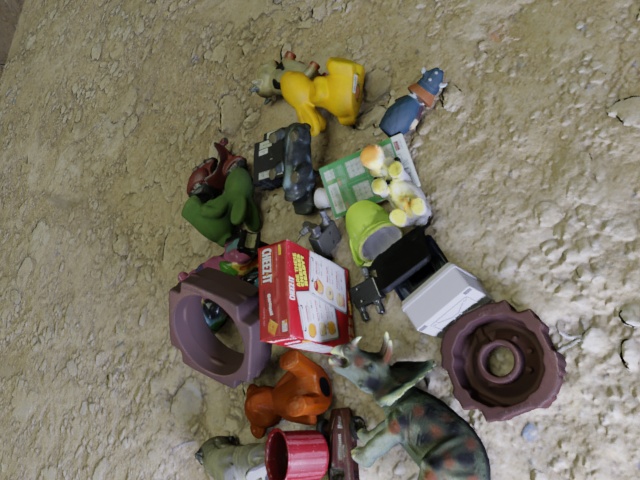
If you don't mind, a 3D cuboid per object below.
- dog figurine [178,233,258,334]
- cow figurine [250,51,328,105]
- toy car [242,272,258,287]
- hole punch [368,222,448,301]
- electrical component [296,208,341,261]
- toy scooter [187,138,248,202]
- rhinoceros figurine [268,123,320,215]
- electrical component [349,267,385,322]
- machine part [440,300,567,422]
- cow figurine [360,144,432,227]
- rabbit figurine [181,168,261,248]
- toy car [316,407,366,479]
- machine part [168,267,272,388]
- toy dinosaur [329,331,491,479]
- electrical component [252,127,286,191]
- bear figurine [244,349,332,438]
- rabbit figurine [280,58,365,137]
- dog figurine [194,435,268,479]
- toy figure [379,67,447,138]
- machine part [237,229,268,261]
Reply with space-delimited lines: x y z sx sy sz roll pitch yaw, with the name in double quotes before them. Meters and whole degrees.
"dog figurine" -0.198 0.091 1.165 0.219 0.108 0.191 -26 60 25
"cow figurine" -0.079 -0.364 1.243 0.195 0.085 0.127 35 91 38
"toy car" -0.076 0.105 1.061 0.162 0.103 0.109 6 123 50
"hole punch" 0.163 0.052 0.926 0.142 0.092 0.116 -42 24 22
"electrical component" -0.001 -0.003 1.055 0.045 0.102 0.078 11 56 37
"toy scooter" -0.257 -0.176 1.317 0.184 0.075 0.135 -28 60 24
"rhinoceros figurine" -0.047 -0.145 1.107 0.073 0.112 0.190 1 102 31
"electrical component" 0.085 0.099 0.993 0.063 0.021 0.094 -30 69 28
"machine part" 0.271 0.181 0.803 0.179 0.056 0.179 -12 68 32
"cow figurine" 0.139 -0.098 0.964 0.068 0.098 0.167 -36 69 21
"rabbit figurine" -0.209 -0.080 1.217 0.159 0.121 0.170 46 107 31
"toy car" 0.037 0.392 0.918 0.089 0.053 0.202 -18 66 35
"machine part" -0.190 0.166 1.036 0.202 0.087 0.200 20 120 25
"toy dinosaur" 0.171 0.313 0.807 0.405 0.131 0.192 44 100 30
"electrical component" -0.091 -0.185 1.205 0.115 0.058 0.134 -8 70 33
"bear figurine" -0.081 0.290 0.995 0.196 0.131 0.120 -22 58 24
"rabbit figurine" -0.001 -0.305 1.132 0.173 0.122 0.162 10 114 12
"dog figurine" -0.143 0.413 1.028 0.172 0.121 0.191 -31 32 -13
"toy figure" 0.178 -0.262 1.027 0.154 0.064 0.058 -47 14 9
"machine part" -0.102 0.022 1.089 0.084 0.139 0.039 -102 35 -58
